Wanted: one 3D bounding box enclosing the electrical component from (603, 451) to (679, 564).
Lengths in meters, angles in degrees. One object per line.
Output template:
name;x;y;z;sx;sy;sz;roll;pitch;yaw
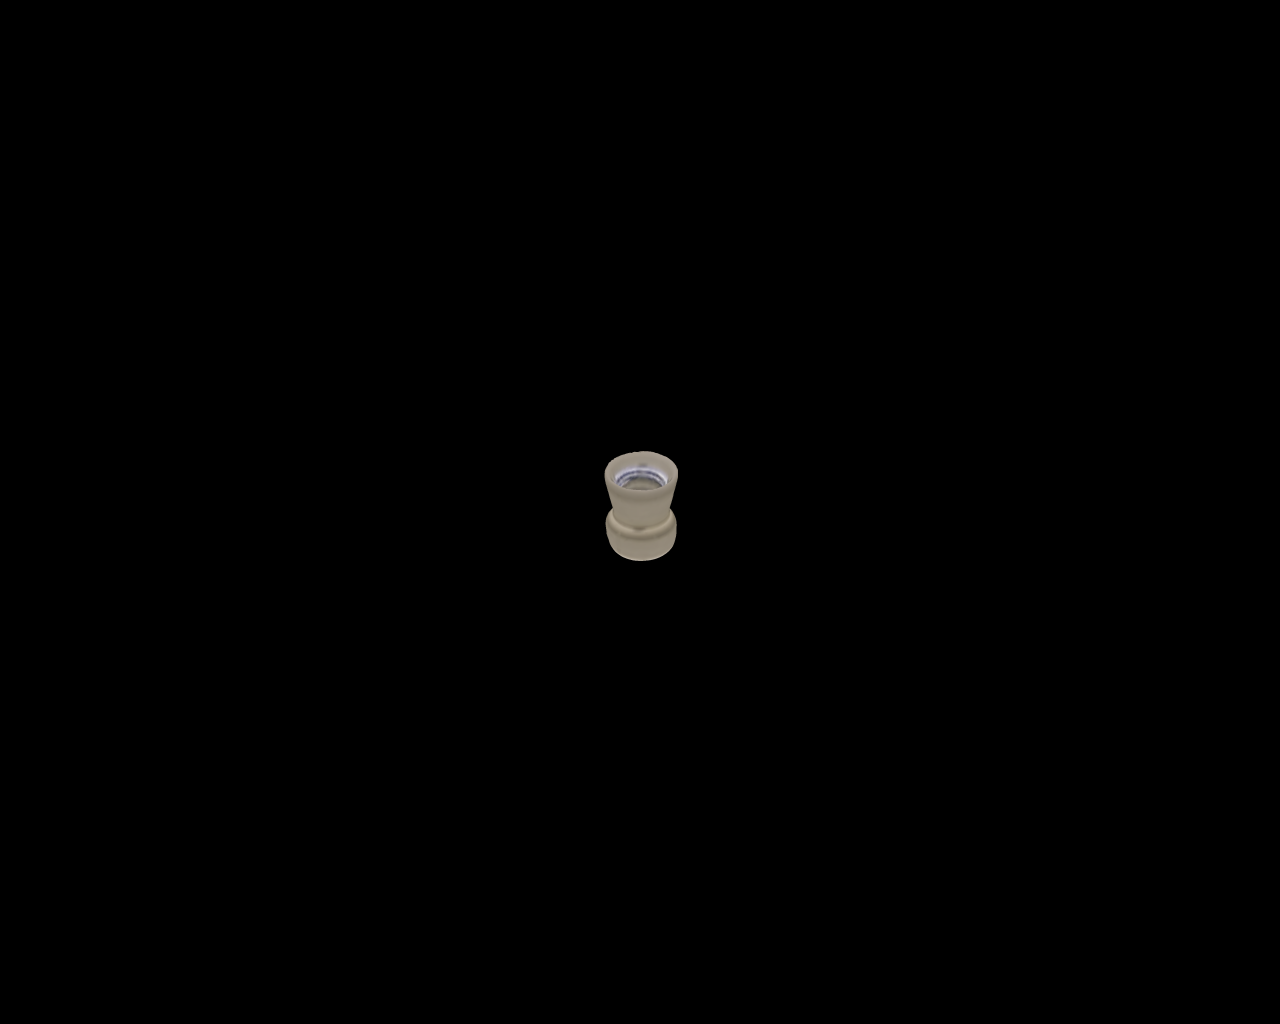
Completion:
electrical component;0.001;-0.003;0.650;0.045;0.055;0.045;0;36;0
